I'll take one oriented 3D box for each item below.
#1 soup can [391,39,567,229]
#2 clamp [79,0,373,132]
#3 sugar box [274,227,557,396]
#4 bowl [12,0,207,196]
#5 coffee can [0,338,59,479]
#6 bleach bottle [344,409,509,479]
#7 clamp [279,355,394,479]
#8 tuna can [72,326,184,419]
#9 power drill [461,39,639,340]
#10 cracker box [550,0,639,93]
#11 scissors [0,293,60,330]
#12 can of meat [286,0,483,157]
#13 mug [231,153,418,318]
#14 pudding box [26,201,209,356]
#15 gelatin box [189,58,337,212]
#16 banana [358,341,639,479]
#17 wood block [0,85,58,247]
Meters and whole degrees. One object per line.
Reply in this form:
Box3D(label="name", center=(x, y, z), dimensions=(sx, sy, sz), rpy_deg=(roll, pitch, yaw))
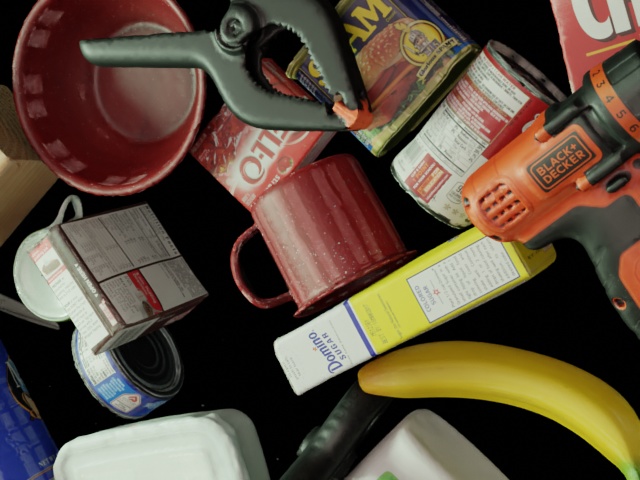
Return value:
Box3D(label="soup can", center=(0.101, -0.066, 0.674), dimensions=(0.068, 0.068, 0.102), rpy_deg=(44, 112, 11))
Box3D(label="clamp", center=(-0.046, -0.144, 0.680), dimensions=(0.210, 0.036, 0.165), rpy_deg=(33, 106, 20))
Box3D(label="sugar box", center=(0.062, 0.038, 0.693), dimensions=(0.176, 0.093, 0.048), rpy_deg=(-28, 86, 24))
Box3D(label="bowl", center=(-0.142, -0.114, 0.776), dimensions=(0.162, 0.055, 0.162), rpy_deg=(4, 99, 23))
Box3D(label="coffee can", center=(-0.276, 0.148, 0.849), dimensions=(0.103, 0.102, 0.140), rpy_deg=(-30, 86, 24))
Box3D(label="bleach bottle", center=(0.025, 0.238, 0.759), dimensions=(0.102, 0.068, 0.251), rpy_deg=(43, 114, 13))
Box3D(label="clamp", center=(0.001, 0.146, 0.710), dimensions=(0.039, 0.120, 0.171), rpy_deg=(35, 76, 5))
Box3D(label="tuna can", center=(-0.141, 0.087, 0.791), dimensions=(0.034, 0.086, 0.086), rpy_deg=(-33, 85, 21))
Box3D(label="power drill", center=(0.194, -0.012, 0.561), dimensions=(0.185, 0.057, 0.187), rpy_deg=(-39, 89, 32))
Box3D(label="cracker box", center=(0.236, -0.082, 0.612), dimensions=(0.164, 0.072, 0.214), rpy_deg=(-15, 92, 25))
Box3D(label="scissors", center=(-0.301, 0.019, 0.886), dimensions=(0.202, 0.016, 0.096), rpy_deg=(4, 100, 22))
Box3D(label="can of meat", center=(0.043, -0.117, 0.697), dimensions=(0.084, 0.057, 0.102), rpy_deg=(45, 113, 7))
Box3D(label="mug", center=(-0.005, 0.001, 0.713), dimensions=(0.117, 0.093, 0.081), rpy_deg=(-28, 82, -2))
Box3D(label="pudding box", center=(-0.142, 0.024, 0.767), dimensions=(0.039, 0.113, 0.090), rpy_deg=(-39, 82, 25))
Box3D(label="gelatin box", center=(-0.040, -0.072, 0.753), dimensions=(0.073, 0.030, 0.089), rpy_deg=(44, 112, 11))
Box3D(label="banana", center=(0.126, 0.100, 0.691), dimensions=(0.198, 0.069, 0.037), rpy_deg=(19, 137, 16))
Box3D(label="wood block", center=(-0.302, -0.019, 0.828), dimensions=(0.090, 0.090, 0.206), rpy_deg=(46, 105, 10))
